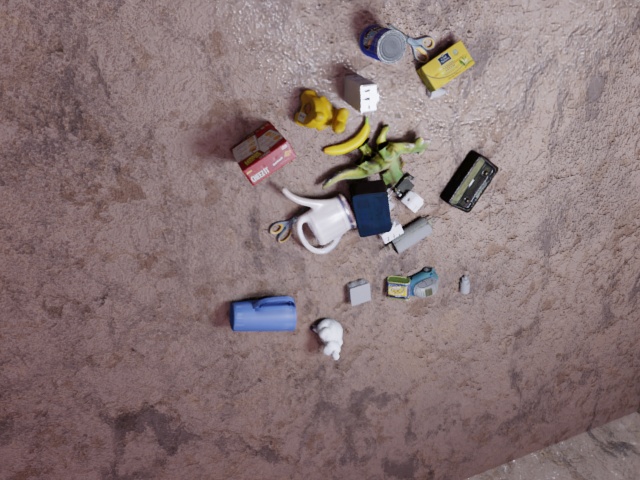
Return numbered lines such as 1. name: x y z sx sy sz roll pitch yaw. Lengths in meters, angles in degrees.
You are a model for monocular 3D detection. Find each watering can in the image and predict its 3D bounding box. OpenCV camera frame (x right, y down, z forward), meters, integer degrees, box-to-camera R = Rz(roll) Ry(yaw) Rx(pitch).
1. watering can: 0.006 -0.094 1.859 0.225 0.106 0.340 -30 128 -7

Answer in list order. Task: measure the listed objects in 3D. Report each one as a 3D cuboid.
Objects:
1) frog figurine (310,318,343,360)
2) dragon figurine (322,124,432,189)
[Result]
1. frog figurine: 0.047 0.402 2.107 0.123 0.162 0.135 -36 125 -2
2. dragon figurine: 0.220 -0.261 1.877 0.408 0.125 0.239 -37 133 10
